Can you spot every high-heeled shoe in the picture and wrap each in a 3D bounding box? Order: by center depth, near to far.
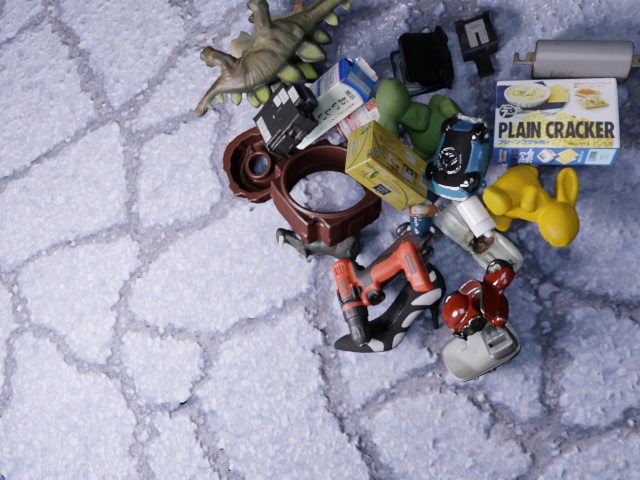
[{"bbox_3d":[0.137,0.138,1.087,0.249,0.086,0.145,-14,102,-2],"label":"high-heeled shoe"}]

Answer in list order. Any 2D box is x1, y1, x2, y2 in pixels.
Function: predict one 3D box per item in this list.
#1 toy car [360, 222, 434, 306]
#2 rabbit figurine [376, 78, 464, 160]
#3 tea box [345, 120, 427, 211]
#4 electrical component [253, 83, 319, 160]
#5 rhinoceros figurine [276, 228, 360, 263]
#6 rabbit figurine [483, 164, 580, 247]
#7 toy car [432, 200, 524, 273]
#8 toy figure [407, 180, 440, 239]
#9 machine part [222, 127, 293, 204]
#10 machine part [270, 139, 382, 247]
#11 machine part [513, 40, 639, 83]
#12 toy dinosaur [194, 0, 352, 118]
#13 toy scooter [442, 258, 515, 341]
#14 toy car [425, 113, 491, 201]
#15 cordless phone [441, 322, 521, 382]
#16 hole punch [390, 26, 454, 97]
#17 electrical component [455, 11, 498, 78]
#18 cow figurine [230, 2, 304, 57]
[{"bbox_3d":[0.150,0.049,1.118,0.202,0.053,0.089,-44,57,8],"label":"toy car"},{"bbox_3d":[0.178,-0.251,1.088,0.170,0.121,0.159,32,115,-15],"label":"rabbit figurine"},{"bbox_3d":[0.131,-0.139,1.033,0.068,0.169,0.098,-23,47,42],"label":"tea box"},{"bbox_3d":[-0.064,-0.248,1.085,0.134,0.058,0.115,-43,52,25],"label":"electrical component"},{"bbox_3d":[-0.002,-0.004,1.164,0.191,0.073,0.112,13,100,16],"label":"rhinoceros figurine"},{"bbox_3d":[0.417,-0.059,1.015,0.162,0.121,0.173,-35,54,-11],"label":"rabbit figurine"},{"bbox_3d":[0.312,-0.004,1.072,0.202,0.056,0.073,44,98,15],"label":"toy car"},{"bbox_3d":[0.210,-0.079,1.090,0.064,0.057,0.154,-16,52,51],"label":"toy figure"},{"bbox_3d":[-0.134,-0.170,1.223,0.180,0.056,0.179,-2,84,18],"label":"machine part"},{"bbox_3d":[0.016,-0.101,1.103,0.201,0.087,0.202,-31,61,-17],"label":"machine part"},{"bbox_3d":[0.501,-0.344,1.034,0.243,0.079,0.079,8,87,16],"label":"machine part"},{"bbox_3d":[-0.088,-0.407,1.138,0.471,0.105,0.198,-39,95,15],"label":"toy dinosaur"},{"bbox_3d":[0.298,0.129,1.001,0.075,0.135,0.183,27,126,-15],"label":"toy scooter"},{"bbox_3d":[0.279,-0.158,1.034,0.109,0.103,0.161,22,107,38],"label":"toy car"},{"bbox_3d":[0.300,0.213,0.990,0.147,0.184,0.089,-32,82,12],"label":"cordless phone"},{"bbox_3d":[0.212,-0.365,1.129,0.116,0.092,0.142,-7,79,-14],"label":"hole punch"},{"bbox_3d":[0.327,-0.399,1.108,0.075,0.047,0.119,-11,80,17],"label":"electrical component"},{"bbox_3d":[-0.114,-0.454,1.231,0.195,0.085,0.127,-8,77,15],"label":"cow figurine"}]
